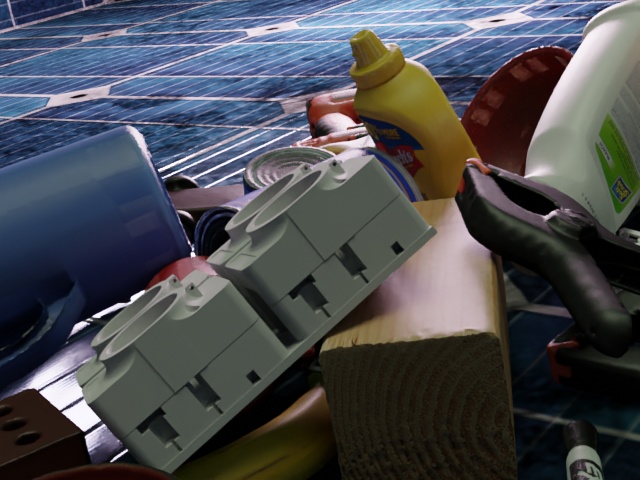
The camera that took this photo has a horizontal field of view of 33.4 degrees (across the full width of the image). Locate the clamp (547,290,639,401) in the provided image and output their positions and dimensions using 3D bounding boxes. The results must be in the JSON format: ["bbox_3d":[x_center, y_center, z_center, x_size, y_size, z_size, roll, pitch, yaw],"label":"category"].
[{"bbox_3d":[0.236,0.044,0.612,0.210,0.036,0.164,-9,33,13],"label":"clamp"}]

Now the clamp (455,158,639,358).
[{"bbox_3d":[0.132,0.007,0.581,0.172,0.039,0.120,31,24,32],"label":"clamp"}]

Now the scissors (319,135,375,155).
[{"bbox_3d":[0.036,-0.093,0.991,0.096,0.016,0.201,-1,26,2],"label":"scissors"}]

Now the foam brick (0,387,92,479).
[{"bbox_3d":[-0.161,0.122,0.583,0.052,0.051,0.078,-21,23,-30],"label":"foam brick"}]

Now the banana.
[{"bbox_3d":[-0.053,0.124,0.560,0.197,0.037,0.070,-22,9,-34],"label":"banana"}]

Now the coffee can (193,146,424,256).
[{"bbox_3d":[-0.005,0.001,0.769,0.140,0.103,0.103,-26,26,-38],"label":"coffee can"}]

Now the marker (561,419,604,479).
[{"bbox_3d":[0.126,0.121,0.503,0.020,0.020,0.121,-5,20,12],"label":"marker"}]

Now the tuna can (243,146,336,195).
[{"bbox_3d":[-0.021,-0.044,0.880,0.086,0.034,0.086,-3,33,2],"label":"tuna can"}]

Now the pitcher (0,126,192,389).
[{"bbox_3d":[-0.211,0.022,0.714,0.242,0.149,0.145,-24,-2,-6],"label":"pitcher"}]

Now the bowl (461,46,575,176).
[{"bbox_3d":[0.179,-0.076,0.884,0.055,0.162,0.162,23,4,-29],"label":"bowl"}]

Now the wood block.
[{"bbox_3d":[0.063,0.051,0.620,0.091,0.090,0.206,-7,20,11],"label":"wood block"}]

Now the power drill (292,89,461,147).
[{"bbox_3d":[0.057,-0.116,1.124,0.184,0.057,0.187,-9,20,2],"label":"power drill"}]

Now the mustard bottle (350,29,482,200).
[{"bbox_3d":[0.075,-0.074,0.802,0.058,0.191,0.096,-38,27,-12],"label":"mustard bottle"}]

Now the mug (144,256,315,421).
[{"bbox_3d":[-0.060,0.059,0.671,0.117,0.093,0.081,10,10,-14],"label":"mug"}]

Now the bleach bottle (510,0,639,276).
[{"bbox_3d":[0.185,-0.066,0.729,0.068,0.102,0.250,-18,23,45],"label":"bleach bottle"}]
